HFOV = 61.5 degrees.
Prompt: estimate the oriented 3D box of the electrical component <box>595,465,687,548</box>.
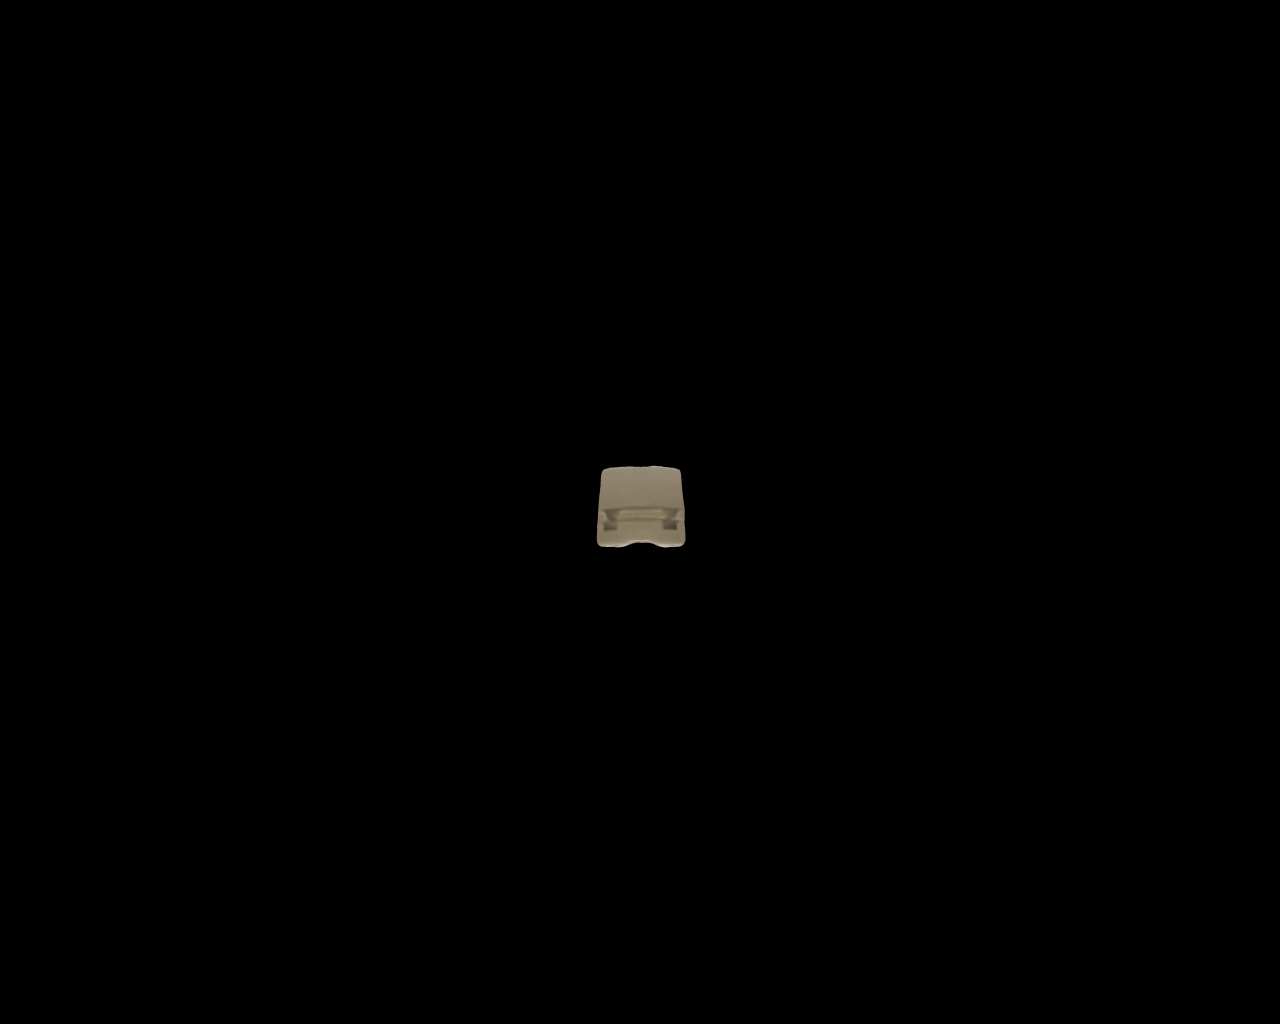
[{"bbox_3d":[0.001,-0.003,0.650,0.055,0.047,0.055,0,-5,0],"label":"electrical component"}]
